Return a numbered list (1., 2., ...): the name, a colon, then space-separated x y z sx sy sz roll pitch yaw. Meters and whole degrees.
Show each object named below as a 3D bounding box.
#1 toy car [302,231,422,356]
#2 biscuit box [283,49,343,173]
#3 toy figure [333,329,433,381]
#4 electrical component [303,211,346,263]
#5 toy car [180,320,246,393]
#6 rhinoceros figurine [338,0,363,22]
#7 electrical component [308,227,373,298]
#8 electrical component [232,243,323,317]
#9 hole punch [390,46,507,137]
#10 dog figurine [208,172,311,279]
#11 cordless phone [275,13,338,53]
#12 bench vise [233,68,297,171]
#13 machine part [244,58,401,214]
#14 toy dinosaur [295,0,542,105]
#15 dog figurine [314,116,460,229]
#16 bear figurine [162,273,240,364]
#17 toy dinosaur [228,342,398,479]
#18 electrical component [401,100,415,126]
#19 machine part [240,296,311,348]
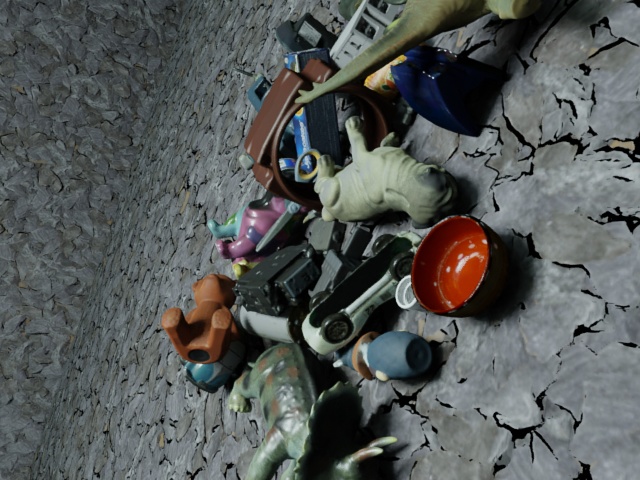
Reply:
1. toy car: 0.059 0.065 0.700 0.202 0.056 0.074 -42 29 3
2. biscuit box: -0.011 -0.217 0.915 0.059 0.063 0.202 33 136 58
3. toy figure: 0.072 0.144 0.665 0.154 0.064 0.057 -20 94 58
4. electrical component: -0.001 -0.004 0.884 0.078 0.045 0.102 9 80 61
5. toy car: -0.189 0.201 1.021 0.103 0.109 0.162 -20 40 25
6. rhinoceros figurine: 0.101 -0.446 0.962 0.190 0.073 0.112 -18 59 53
7. electrical component: 0.044 0.045 0.757 0.119 0.074 0.048 -58 31 12
8. electrical component: -0.057 0.059 0.822 0.115 0.058 0.134 -43 20 -29
9. hole punch: 0.155 -0.195 0.692 0.142 0.116 0.092 49 122 57
10. dog figurine: -0.078 -0.021 0.973 0.219 0.191 0.109 -29 34 0
11. cordless phone: -0.048 -0.361 1.074 0.184 0.146 0.088 4 67 56
12. bench vise: -0.094 -0.252 1.091 0.223 0.128 0.241 -47 54 20
13. machine part: 0.006 -0.148 0.807 0.201 0.201 0.087 -60 34 15
14. toy dinosaur: 0.168 -0.302 0.616 0.471 0.105 0.199 -38 25 -2
15. dog figurine: 0.083 -0.053 0.719 0.191 0.121 0.172 58 135 44
16. bear figurine: -0.194 0.115 0.954 0.196 0.120 0.131 -84 -3 -46
17. toy dinosaur: -0.036 0.215 0.731 0.192 0.131 0.405 -57 30 11
18. electrical component: 0.152 -0.211 0.788 0.063 0.021 0.094 36 102 58
19. machine part: -0.062 0.126 0.872 0.243 0.079 0.079 -5 68 58
